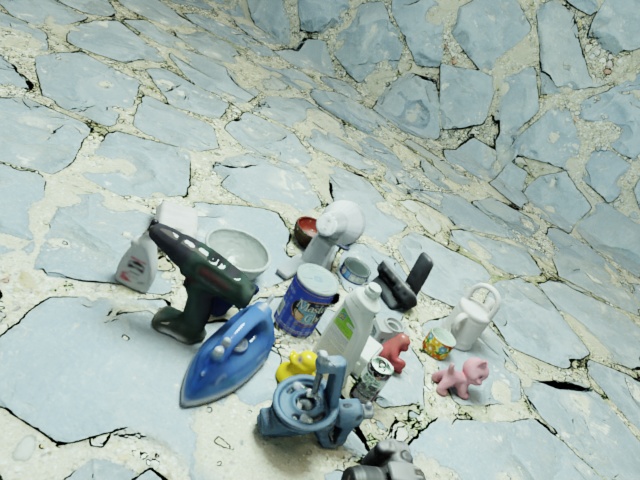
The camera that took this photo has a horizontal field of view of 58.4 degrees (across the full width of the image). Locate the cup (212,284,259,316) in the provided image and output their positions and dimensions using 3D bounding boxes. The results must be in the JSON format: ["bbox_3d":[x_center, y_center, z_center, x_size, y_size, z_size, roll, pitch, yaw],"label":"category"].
[{"bbox_3d":[-0.199,0.119,1.238,0.118,0.095,0.091,15,32,-24],"label":"cup"}]

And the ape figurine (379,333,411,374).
[{"bbox_3d":[0.181,0.259,1.351,0.076,0.092,0.078,27,29,-4],"label":"ape figurine"}]

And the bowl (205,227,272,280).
[{"bbox_3d":[-0.204,0.046,1.370,0.168,0.074,0.167,22,30,-13],"label":"bowl"}]

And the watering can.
[{"bbox_3d":[0.417,0.196,1.552,0.101,0.194,0.173,34,29,10],"label":"watering can"}]

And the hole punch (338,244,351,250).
[{"bbox_3d":[0.072,-0.040,1.730,0.108,0.091,0.101,34,29,10],"label":"hole punch"}]

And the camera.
[{"bbox_3d":[0.109,0.423,1.021,0.137,0.100,0.143,16,31,-21],"label":"camera"}]

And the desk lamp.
[{"bbox_3d":[0.014,0.005,1.481,0.117,0.213,0.204,36,30,12],"label":"desk lamp"}]

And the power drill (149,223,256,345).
[{"bbox_3d":[-0.250,0.095,1.115,0.230,0.208,0.075,25,29,-6],"label":"power drill"}]

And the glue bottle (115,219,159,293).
[{"bbox_3d":[-0.359,0.026,1.165,0.078,0.173,0.037,24,29,-8],"label":"glue bottle"}]

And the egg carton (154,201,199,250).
[{"bbox_3d":[-0.346,-0.031,1.373,0.107,0.069,0.150,15,32,-23],"label":"egg carton"}]

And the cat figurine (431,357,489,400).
[{"bbox_3d":[0.350,0.320,1.377,0.128,0.117,0.067,14,32,-25],"label":"cat figurine"}]

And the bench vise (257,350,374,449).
[{"bbox_3d":[0.011,0.278,1.041,0.208,0.219,0.121,2,39,-39],"label":"bench vise"}]

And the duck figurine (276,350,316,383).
[{"bbox_3d":[-0.029,0.266,1.163,0.104,0.086,0.078,32,29,7],"label":"duck figurine"}]

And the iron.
[{"bbox_3d":[-0.165,0.201,1.091,0.118,0.141,0.259,33,29,8],"label":"iron"}]

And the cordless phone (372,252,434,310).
[{"bbox_3d":[0.235,0.088,1.573,0.094,0.185,0.147,-4,43,-44],"label":"cordless phone"}]
